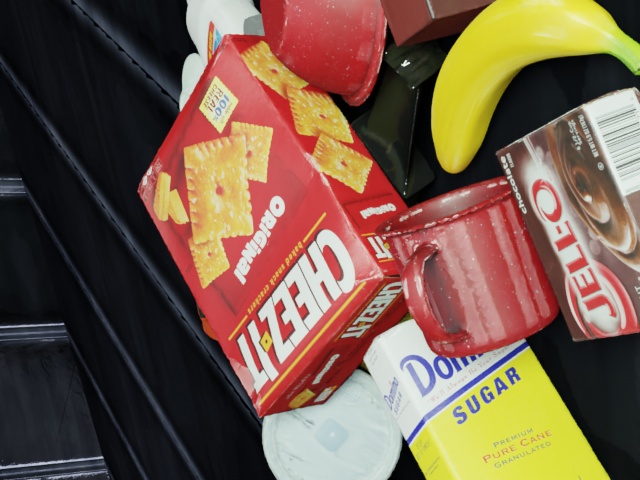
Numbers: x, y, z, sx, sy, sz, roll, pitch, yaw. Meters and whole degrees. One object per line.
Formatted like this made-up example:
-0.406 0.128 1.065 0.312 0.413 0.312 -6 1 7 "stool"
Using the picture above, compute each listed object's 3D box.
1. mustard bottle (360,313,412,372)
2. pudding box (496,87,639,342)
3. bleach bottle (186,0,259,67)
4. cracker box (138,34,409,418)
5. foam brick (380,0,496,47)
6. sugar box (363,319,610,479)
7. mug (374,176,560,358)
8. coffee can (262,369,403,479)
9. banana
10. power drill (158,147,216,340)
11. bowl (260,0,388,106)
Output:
0.017 0.052 0.861 0.096 0.058 0.192 62 164 -20 "mustard bottle"
0.141 -0.009 0.530 0.113 0.039 0.090 70 159 4 "pudding box"
-0.055 -0.129 0.890 0.251 0.068 0.103 59 153 35 "bleach bottle"
-0.032 -0.011 0.742 0.164 0.071 0.214 -52 58 37 "cracker box"
0.062 -0.154 0.588 0.051 0.053 0.078 -21 88 69 "foam brick"
0.108 0.123 0.649 0.176 0.093 0.048 62 155 22 "sugar box"
0.083 0.020 0.606 0.093 0.117 0.081 -16 99 34 "mug"
0.010 0.150 0.845 0.140 0.103 0.103 82 167 -83 "coffee can"
0.098 -0.089 0.573 0.069 0.037 0.198 71 159 4 "banana"
-0.121 -0.010 1.093 0.184 0.057 0.188 94 162 -58 "power drill"
-0.004 -0.166 0.685 0.162 0.055 0.162 176 90 -77 "bowl"
